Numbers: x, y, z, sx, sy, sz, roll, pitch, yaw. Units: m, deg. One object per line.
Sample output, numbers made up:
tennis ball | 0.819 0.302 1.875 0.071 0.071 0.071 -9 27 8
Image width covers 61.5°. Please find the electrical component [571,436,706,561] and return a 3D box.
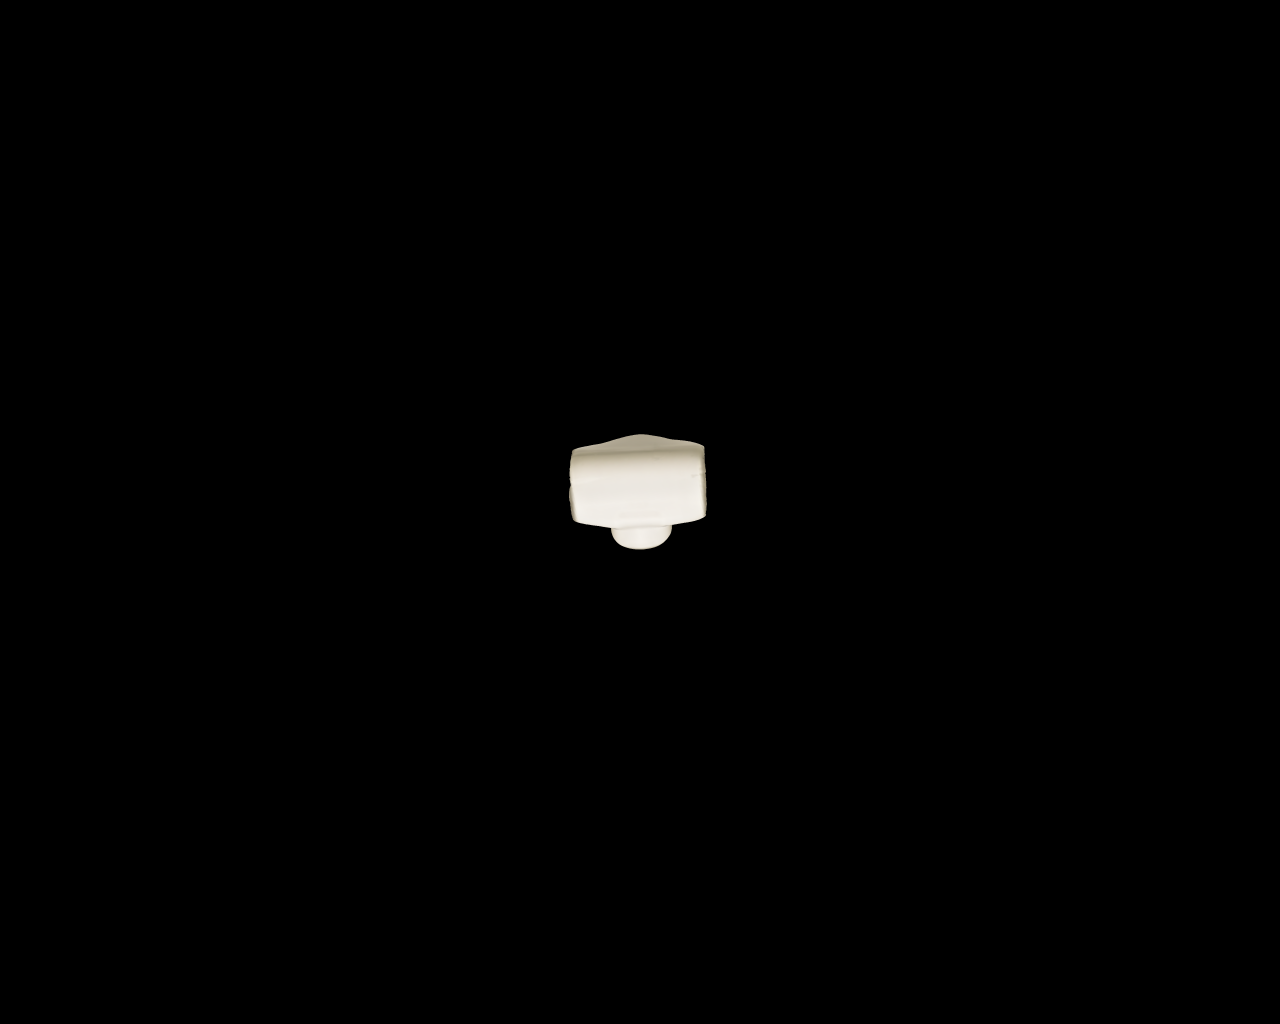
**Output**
electrical component | 0.001 -0.003 0.650 0.077 0.079 0.043 -3 35 2
